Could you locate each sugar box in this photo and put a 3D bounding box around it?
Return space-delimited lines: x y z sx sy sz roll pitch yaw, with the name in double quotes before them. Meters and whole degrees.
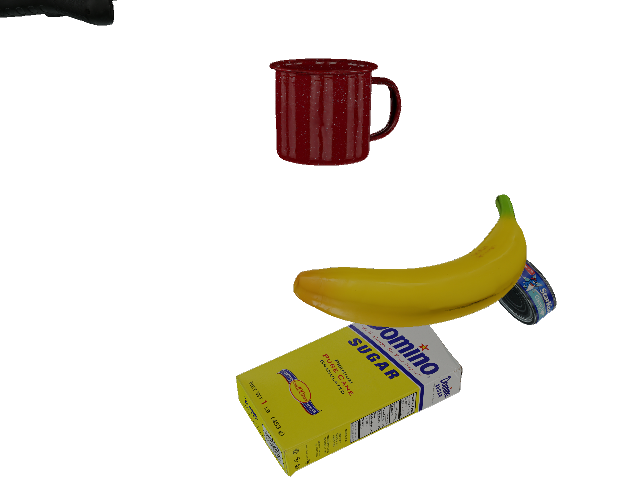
"sugar box" 0.025 0.125 0.930 0.176 0.048 0.093 -25 51 -17

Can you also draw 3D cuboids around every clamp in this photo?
"clamp" -0.187 -0.191 0.805 0.172 0.039 0.120 13 24 29

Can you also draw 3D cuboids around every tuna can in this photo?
"tuna can" 0.240 0.059 1.280 0.033 0.086 0.086 -37 11 -15

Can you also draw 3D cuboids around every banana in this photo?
"banana" 0.075 0.024 0.704 0.197 0.037 0.070 -19 51 -36

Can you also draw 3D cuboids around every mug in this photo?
"mug" 0.014 -0.112 0.925 0.117 0.081 0.093 -5 17 -18
